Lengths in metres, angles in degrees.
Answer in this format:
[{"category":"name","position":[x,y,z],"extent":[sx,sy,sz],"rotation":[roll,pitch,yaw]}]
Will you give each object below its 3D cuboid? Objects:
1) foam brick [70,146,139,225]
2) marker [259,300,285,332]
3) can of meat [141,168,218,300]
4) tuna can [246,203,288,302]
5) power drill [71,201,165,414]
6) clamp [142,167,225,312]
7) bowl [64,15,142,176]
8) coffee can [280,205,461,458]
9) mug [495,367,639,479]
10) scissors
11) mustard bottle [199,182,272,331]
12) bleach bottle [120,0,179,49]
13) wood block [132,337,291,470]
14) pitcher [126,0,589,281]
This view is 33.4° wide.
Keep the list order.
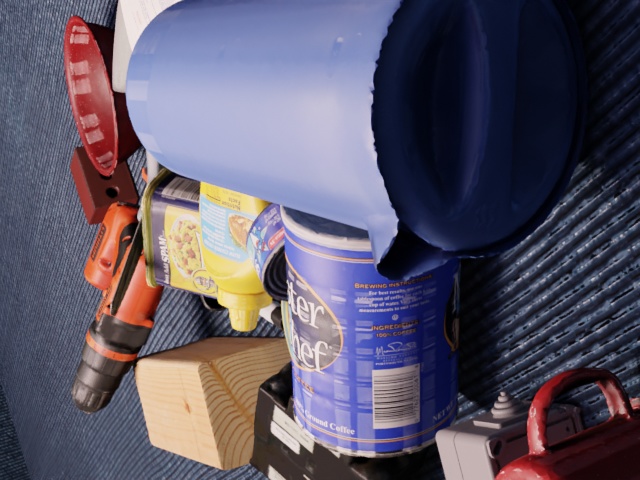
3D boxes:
[{"category":"foam brick","position":[-0.243,-0.064,1.199],"extent":[0.078,0.052,0.051],"rotation":[68,154,13]},{"category":"marker","position":[-0.049,0.055,0.901],"extent":[0.121,0.020,0.020],"rotation":[24,125,59]},{"category":"can of meat","position":[-0.095,-0.001,0.879],"extent":[0.084,0.057,0.102],"rotation":[13,125,17]},{"category":"tuna can","position":[-0.005,0.001,0.699],"extent":[0.034,0.086,0.086],"rotation":[61,152,32]},{"category":"power drill","position":[-0.200,0.057,1.061],"extent":[0.184,0.057,0.188],"rotation":[-62,23,18]},{"category":"clamp","position":[-0.123,-0.014,0.995],"extent":[0.172,0.039,0.120],"rotation":[-135,43,-53]},{"category":"bowl","position":[-0.207,-0.149,1.074],"extent":[0.162,0.055,0.162],"rotation":[42,140,50]},{"category":"coffee can","position":[0.032,0.040,0.625],"extent":[0.103,0.102,0.140],"rotation":[37,136,53]},{"category":"mug","position":[0.129,0.117,0.489],"extent":[0.093,0.081,0.117],"rotation":[-16,89,65]},{"category":"scissors","position":[-0.143,-0.042,0.884],"extent":[0.096,0.016,0.201],"rotation":[81,-157,-44]},{"category":"mustard bottle","position":[-0.052,-0.026,0.779],"extent":[0.096,0.058,0.192],"rotation":[21,113,48]},{"category":"bleach bottle","position":[-0.055,-0.182,0.637],"extent":[0.251,0.068,0.102],"rotation":[-21,82,63]},{"category":"wood block","position":[-0.092,0.140,0.955],"extent":[0.206,0.090,0.091],"rotation":[-10,94,65]},{"category":"pitcher","position":[0.007,-0.083,0.544],"extent":[0.243,0.149,0.145],"rotation":[14,124,51]}]
